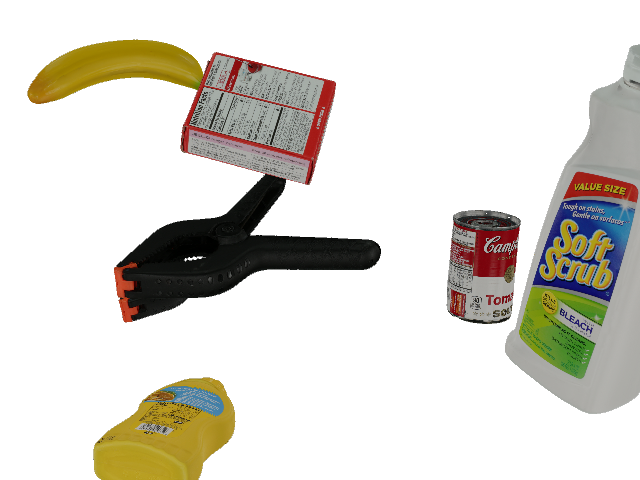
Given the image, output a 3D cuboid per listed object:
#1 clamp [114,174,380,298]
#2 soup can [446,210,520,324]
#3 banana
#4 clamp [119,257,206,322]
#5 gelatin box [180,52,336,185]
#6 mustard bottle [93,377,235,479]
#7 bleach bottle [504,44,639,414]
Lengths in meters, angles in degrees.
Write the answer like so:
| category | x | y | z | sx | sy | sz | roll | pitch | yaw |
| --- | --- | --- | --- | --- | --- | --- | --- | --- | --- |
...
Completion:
| category | x | y | z | sx | sy | sz | roll | pitch | yaw |
| --- | --- | --- | --- | --- | --- | --- | --- | --- | --- |
| clamp | -0.077 | -0.001 | 0.899 | 0.209 | 0.036 | 0.165 | -15 | 34 | -21 |
| soup can | 0.165 | 0.026 | 1.088 | 0.068 | 0.102 | 0.068 | 2 | 16 | -1 |
| banana | -0.195 | -0.167 | 1.047 | 0.197 | 0.070 | 0.037 | -7 | -39 | -31 |
| clamp | -0.154 | 0.040 | 1.203 | 0.120 | 0.039 | 0.171 | -2 | 28 | 30 |
| gelatin box | -0.041 | -0.082 | 0.708 | 0.089 | 0.073 | 0.030 | 14 | -37 | 1 |
| mustard bottle | -0.137 | 0.181 | 1.042 | 0.096 | 0.058 | 0.191 | 6 | 18 | 15 |
| bleach bottle | 0.190 | -0.010 | 0.712 | 0.068 | 0.251 | 0.103 | -17 | 37 | -30 |
